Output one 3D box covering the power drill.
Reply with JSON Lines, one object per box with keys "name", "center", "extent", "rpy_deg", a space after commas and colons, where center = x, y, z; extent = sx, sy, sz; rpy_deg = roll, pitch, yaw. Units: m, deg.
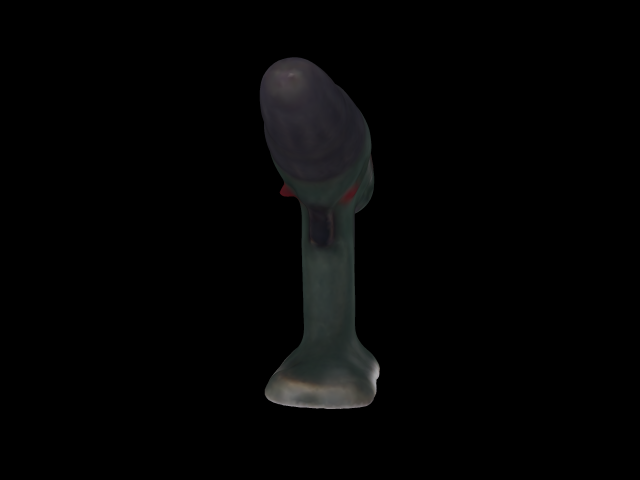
{"name": "power drill", "center": [0.004, 0.001, 0.400], "extent": [0.075, 0.208, 0.230], "rpy_deg": [1, 5, 8]}
